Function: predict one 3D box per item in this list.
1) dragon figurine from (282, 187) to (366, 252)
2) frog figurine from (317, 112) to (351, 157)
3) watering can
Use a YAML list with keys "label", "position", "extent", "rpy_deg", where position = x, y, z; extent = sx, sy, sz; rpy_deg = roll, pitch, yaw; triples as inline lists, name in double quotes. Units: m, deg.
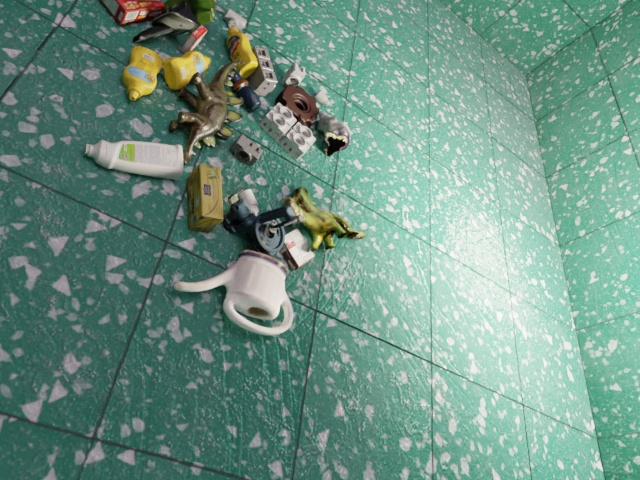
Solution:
- label: "dragon figurine"
  position: [0.005, -0.086, 1.711]
  extent: [0.245, 0.121, 0.411]
  rpy_deg: [56, 23, 13]
- label: "frog figurine"
  position: [0.053, -0.416, 1.949]
  extent: [0.134, 0.122, 0.163]
  rpy_deg: [57, 20, -49]
- label: "watering can"
  position: [-0.210, 0.121, 1.395]
  extent: [0.345, 0.102, 0.230]
  rpy_deg: [31, 47, -23]
